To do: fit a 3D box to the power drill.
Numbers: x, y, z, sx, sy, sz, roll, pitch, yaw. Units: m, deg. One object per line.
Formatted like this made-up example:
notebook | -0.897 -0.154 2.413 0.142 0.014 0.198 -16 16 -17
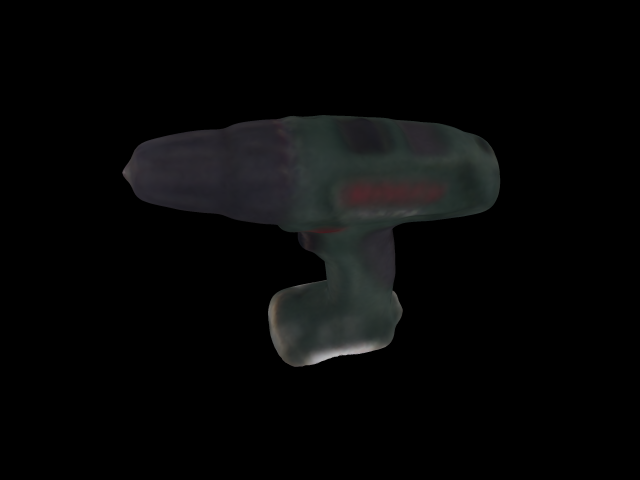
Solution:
power drill | 0.004 0.001 0.400 0.230 0.208 0.075 -12 50 -10
